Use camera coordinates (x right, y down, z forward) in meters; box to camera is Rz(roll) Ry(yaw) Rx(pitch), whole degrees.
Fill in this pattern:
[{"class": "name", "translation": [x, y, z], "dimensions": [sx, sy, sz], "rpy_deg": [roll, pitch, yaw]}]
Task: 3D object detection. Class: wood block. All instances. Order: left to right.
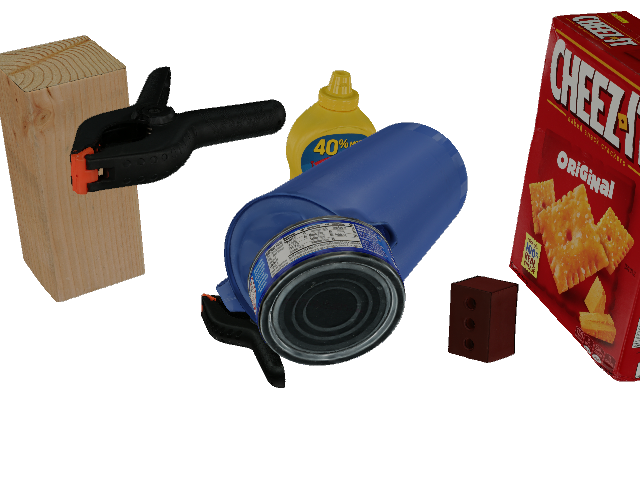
[{"class": "wood block", "translation": [-0.221, -0.062, 0.945], "dimensions": [0.090, 0.206, 0.090], "rpy_deg": [-19, 37, -28]}]

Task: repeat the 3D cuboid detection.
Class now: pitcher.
[{"class": "pitcher", "translation": [0.026, -0.014, 0.911], "dimensions": [0.149, 0.145, 0.242], "rpy_deg": [24, 32, 19]}]

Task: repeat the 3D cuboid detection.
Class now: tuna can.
[{"class": "tuna can", "translation": [0.004, 0.030, 0.598], "dimensions": [0.086, 0.086, 0.034], "rpy_deg": [0, 38, -15]}]

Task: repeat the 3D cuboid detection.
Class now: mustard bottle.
[{"class": "mustard bottle", "translation": [0.011, -0.083, 1.106], "dimensions": [0.096, 0.192, 0.058], "rpy_deg": [-4, 30, -19]}]

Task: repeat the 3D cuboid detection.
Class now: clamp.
[{"class": "clamp", "translation": [-0.121, -0.082, 0.758], "dimensions": [0.120, 0.039, 0.171], "rpy_deg": [20, 33, 36]}, {"class": "clamp", "translation": [-0.066, 0.106, 1.213], "dimensions": [0.210, 0.036, 0.164], "rpy_deg": [16, 22, 30]}]

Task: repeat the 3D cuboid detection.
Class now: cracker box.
[{"class": "cracker box", "translation": [0.211, -0.033, 0.756], "dimensions": [0.072, 0.214, 0.164], "rpy_deg": [-8, 32, -17]}]

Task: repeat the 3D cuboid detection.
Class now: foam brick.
[{"class": "foam brick", "translation": [0.169, 0.081, 1.107], "dimensions": [0.053, 0.078, 0.051], "rpy_deg": [12, 17, 41]}]
